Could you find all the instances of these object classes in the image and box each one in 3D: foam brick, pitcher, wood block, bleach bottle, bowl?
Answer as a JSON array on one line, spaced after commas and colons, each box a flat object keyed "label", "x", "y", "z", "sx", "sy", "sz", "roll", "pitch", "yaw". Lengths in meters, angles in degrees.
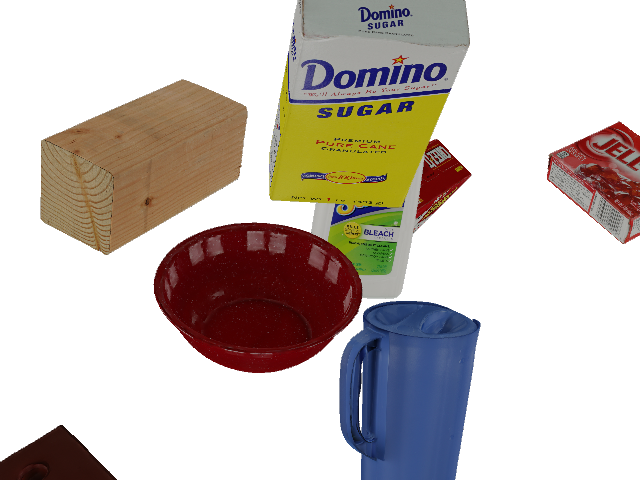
[{"label": "foam brick", "x": -0.115, "y": 0.135, "z": 0.489, "sx": 0.052, "sy": 0.051, "sz": 0.078, "roll": -31, "pitch": 43, "yaw": -30}, {"label": "pitcher", "x": 0.099, "y": 0.200, "z": 1.233, "sx": 0.149, "sy": 0.243, "sz": 0.145, "roll": 5, "pitch": 14, "yaw": 7}, {"label": "wood block", "x": -0.171, "y": -0.079, "z": 1.060, "sx": 0.090, "sy": 0.091, "sz": 0.205, "roll": 26, "pitch": 35, "yaw": 23}, {"label": "bleach bottle", "x": 0.044, "y": -0.073, "z": 0.985, "sx": 0.102, "sy": 0.251, "sz": 0.068, "roll": 5, "pitch": 22, "yaw": -2}, {"label": "bowl", "x": -0.049, "y": 0.053, "z": 0.841, "sx": 0.162, "sy": 0.055, "sz": 0.162, "roll": 3, "pitch": 36, "yaw": -2}]

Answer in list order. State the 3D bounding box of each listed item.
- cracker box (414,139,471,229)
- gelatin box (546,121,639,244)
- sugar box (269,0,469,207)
[{"label": "cracker box", "x": 0.061, "y": -0.014, "z": 1.272, "sx": 0.214, "sy": 0.072, "sz": 0.163, "roll": -48, "pitch": -9, "yaw": 34}, {"label": "gelatin box", "x": 0.227, "y": -0.046, "z": 0.805, "sx": 0.073, "sy": 0.030, "sz": 0.089, "roll": -24, "pitch": 50, "yaw": -22}, {"label": "sugar box", "x": 0.023, "y": -0.081, "z": 0.643, "sx": 0.093, "sy": 0.048, "sz": 0.176, "roll": 2, "pitch": -26, "yaw": -7}]
